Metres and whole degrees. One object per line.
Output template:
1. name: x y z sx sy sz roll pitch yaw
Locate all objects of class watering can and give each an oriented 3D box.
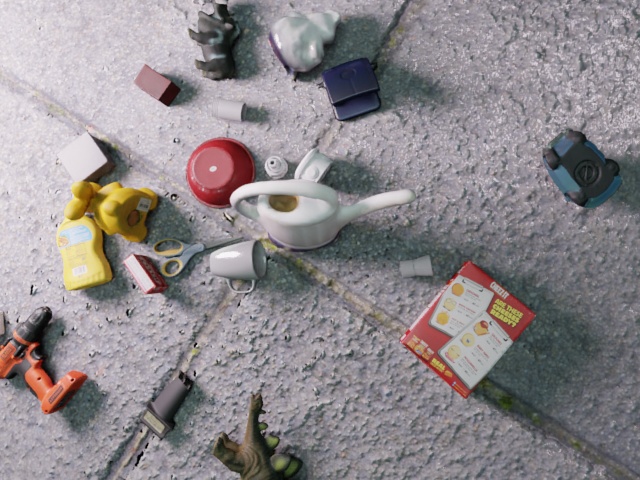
1. watering can: 0.003 -0.051 1.007 0.348 0.220 0.106 3 68 5

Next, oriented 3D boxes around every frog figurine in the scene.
1. frog figurine: -0.025 -0.439 1.106 0.158 0.121 0.140 -31 63 13
